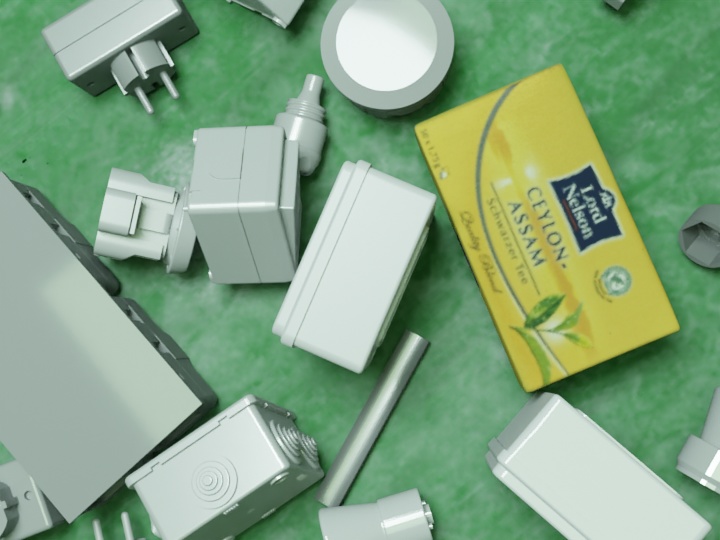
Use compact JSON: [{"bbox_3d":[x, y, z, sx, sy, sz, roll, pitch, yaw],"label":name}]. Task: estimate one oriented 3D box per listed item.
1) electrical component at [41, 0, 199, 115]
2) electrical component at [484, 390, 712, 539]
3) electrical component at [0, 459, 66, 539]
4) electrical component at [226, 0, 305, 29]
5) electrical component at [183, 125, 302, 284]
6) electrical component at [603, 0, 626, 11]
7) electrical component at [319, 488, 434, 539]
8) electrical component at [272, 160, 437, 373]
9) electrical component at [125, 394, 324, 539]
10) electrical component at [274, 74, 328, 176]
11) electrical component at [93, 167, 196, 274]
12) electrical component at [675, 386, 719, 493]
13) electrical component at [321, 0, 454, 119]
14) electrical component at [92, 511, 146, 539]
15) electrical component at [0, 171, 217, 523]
[{"bbox_3d":[-0.142,-0.135,0.681,0.083,0.047,0.075,-31,84,3],"label":"electrical component"},{"bbox_3d":[0.129,0.123,0.608,0.109,0.108,0.056,41,89,6],"label":"electrical component"},{"bbox_3d":[-0.225,0.146,0.656,0.066,0.077,0.047,-22,85,4],"label":"electrical component"},{"bbox_3d":[-0.066,-0.197,0.658,0.062,0.096,0.061,32,90,35],"label":"electrical component"},{"bbox_3d":[-0.063,-0.034,0.648,0.061,0.096,0.061,-2,57,5],"label":"electrical component"},{"bbox_3d":[0.158,-0.207,0.652,0.057,0.058,0.078,37,90,4],"label":"electrical component"},{"bbox_3d":[0.012,0.157,0.652,0.065,0.044,0.044,-17,85,0],"label":"electrical component"},{"bbox_3d":[0.000,0.000,0.628,0.056,0.109,0.108,23,89,4],"label":"electrical component"},{"bbox_3d":[-0.075,0.122,0.634,0.100,0.099,0.048,-34,71,2],"label":"electrical component"},{"bbox_3d":[-0.036,-0.092,0.675,0.035,0.035,0.061,15,86,6],"label":"electrical component"},{"bbox_3d":[-0.130,-0.030,0.663,0.057,0.078,0.058,12,87,-13],"label":"electrical component"},{"bbox_3d":[0.217,0.103,0.633,0.045,0.045,0.055,29,90,6],"label":"electrical component"},{"bbox_3d":[0.018,-0.134,0.664,0.080,0.051,0.080,0,86,5],"label":"electrical component"},{"bbox_3d":[-0.146,0.190,0.663,0.077,0.043,0.079,-14,85,4],"label":"electrical component"},{"bbox_3d":[-0.190,0.046,0.667,0.105,0.060,0.186,-42,84,2],"label":"electrical component"}]
